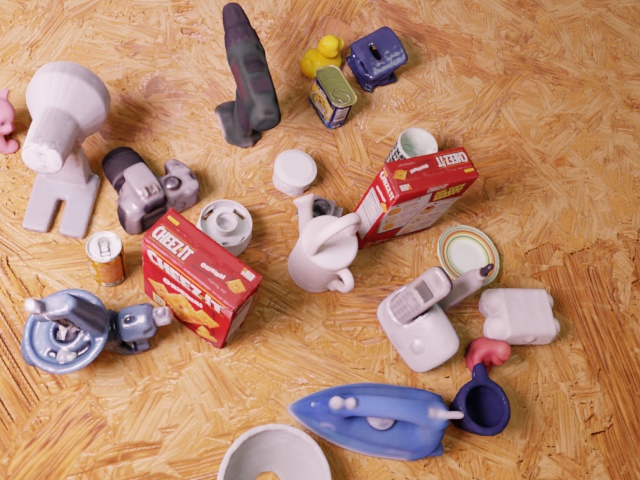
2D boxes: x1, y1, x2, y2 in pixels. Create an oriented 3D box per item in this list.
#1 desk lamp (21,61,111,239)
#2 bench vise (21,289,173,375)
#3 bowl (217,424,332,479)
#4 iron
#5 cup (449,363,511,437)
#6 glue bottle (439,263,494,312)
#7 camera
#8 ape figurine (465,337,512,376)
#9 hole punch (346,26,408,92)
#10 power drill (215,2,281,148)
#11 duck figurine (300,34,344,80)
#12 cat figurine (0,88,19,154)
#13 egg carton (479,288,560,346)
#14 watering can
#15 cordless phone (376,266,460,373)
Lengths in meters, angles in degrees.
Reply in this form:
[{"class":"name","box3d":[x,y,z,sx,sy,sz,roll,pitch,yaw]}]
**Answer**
[{"class":"desk lamp","box3d":[-0.404,-0.140,0.900,0.118,0.213,0.203,8,63,-12]},{"class":"bench vise","box3d":[-0.321,0.105,0.803,0.208,0.219,0.121,-26,74,-25]},{"class":"bowl","box3d":[-0.070,0.359,0.836,0.168,0.074,0.167,6,64,-13]},{"class":"iron","box3d":[0.086,0.268,0.886,0.258,0.141,0.118,10,63,-11]},{"class":"cup","box3d":[0.254,0.272,0.958,0.092,0.095,0.118,8,63,-12]},{"class":"glue bottle","box3d":[0.260,0.078,1.008,0.078,0.173,0.037,-25,74,-25]},{"class":"camera","box3d":[-0.297,-0.103,0.978,0.143,0.100,0.136,-31,77,-26]},{"class":"ape figurine","box3d":[0.302,0.203,1.006,0.078,0.092,0.076,-2,66,-17]},{"class":"hole punch","box3d":[0.123,-0.394,1.241,0.101,0.091,0.108,-21,72,-23]},{"class":"power drill","box3d":[-0.140,-0.277,1.044,0.076,0.208,0.229,-16,70,-22]},{"class":"duck figurine","box3d":[0.009,-0.394,1.212,0.105,0.086,0.077,-33,77,-26]},{"class":"cat figurine","box3d":[-0.550,-0.188,0.936,0.067,0.117,0.128,46,62,9]},{"class":"egg carton","box3d":[0.370,0.143,1.067,0.150,0.069,0.107,1,65,-15]},{"class":"watering can","box3d":[0.007,0.004,0.959,0.173,0.194,0.101,39,61,5]},{"class":"cordless phone","box3d":[0.182,0.130,0.954,0.094,0.185,0.147,-28,75,-25]}]
